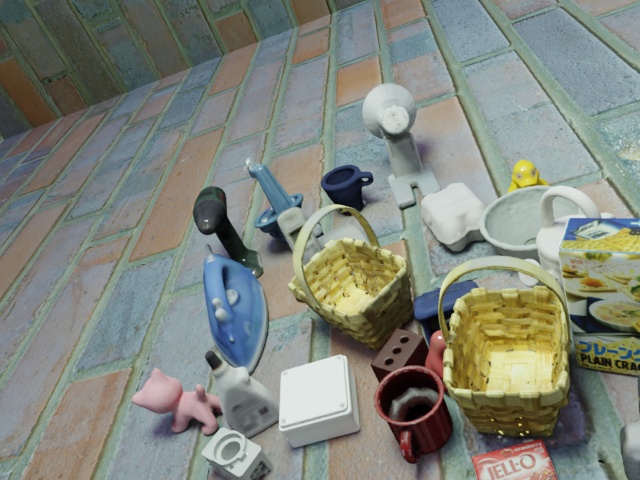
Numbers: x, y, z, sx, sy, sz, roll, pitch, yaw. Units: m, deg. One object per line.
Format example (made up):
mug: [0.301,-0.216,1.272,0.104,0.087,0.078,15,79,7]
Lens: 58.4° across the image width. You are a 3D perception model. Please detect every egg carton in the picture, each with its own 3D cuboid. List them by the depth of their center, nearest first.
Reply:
egg carton: [0.253,-0.046,1.073,0.107,0.070,0.150,-25,33,1]

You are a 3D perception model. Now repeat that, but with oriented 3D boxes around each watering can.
watering can: [0.357,0.013,0.811,0.100,0.194,0.173,8,46,40]

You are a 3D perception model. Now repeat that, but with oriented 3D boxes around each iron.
iron: [-0.171,0.117,1.057,0.118,0.142,0.257,-25,33,0]

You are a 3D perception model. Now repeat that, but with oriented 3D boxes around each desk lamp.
desk lamp: [0.172,-0.214,1.226,0.118,0.214,0.203,-20,34,8]

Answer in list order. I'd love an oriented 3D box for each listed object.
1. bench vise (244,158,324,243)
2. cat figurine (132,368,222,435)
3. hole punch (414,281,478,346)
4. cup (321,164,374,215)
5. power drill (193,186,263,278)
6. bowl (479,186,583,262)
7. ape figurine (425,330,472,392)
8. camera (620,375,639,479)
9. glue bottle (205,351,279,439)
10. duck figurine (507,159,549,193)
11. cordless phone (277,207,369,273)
bench vise: [-0.066,-0.072,1.178,0.206,0.220,0.122,7,45,39]
cat figurine: [-0.231,0.255,0.926,0.127,0.118,0.067,-9,37,23]
hole punch: [0.197,0.104,0.883,0.108,0.091,0.101,-18,34,11]
cup: [0.071,-0.106,1.251,0.117,0.095,0.092,-7,37,26]
power drill: [-0.196,-0.011,1.188,0.075,0.209,0.229,-25,33,0]
bowl: [0.357,-0.014,0.957,0.167,0.075,0.167,-17,34,12]
ape figurine: [0.181,0.165,0.807,0.076,0.092,0.078,-4,39,29]
camera: [0.403,0.191,0.620,0.142,0.101,0.137,-5,38,28]
glue bottle: [-0.124,0.223,0.851,0.078,0.173,0.037,-28,33,-4]
duck figurine: [0.383,-0.110,1.063,0.077,0.086,0.104,-14,35,16]
cordless phone: [0.010,0.004,1.056,0.148,0.185,0.094,-32,34,-11]
